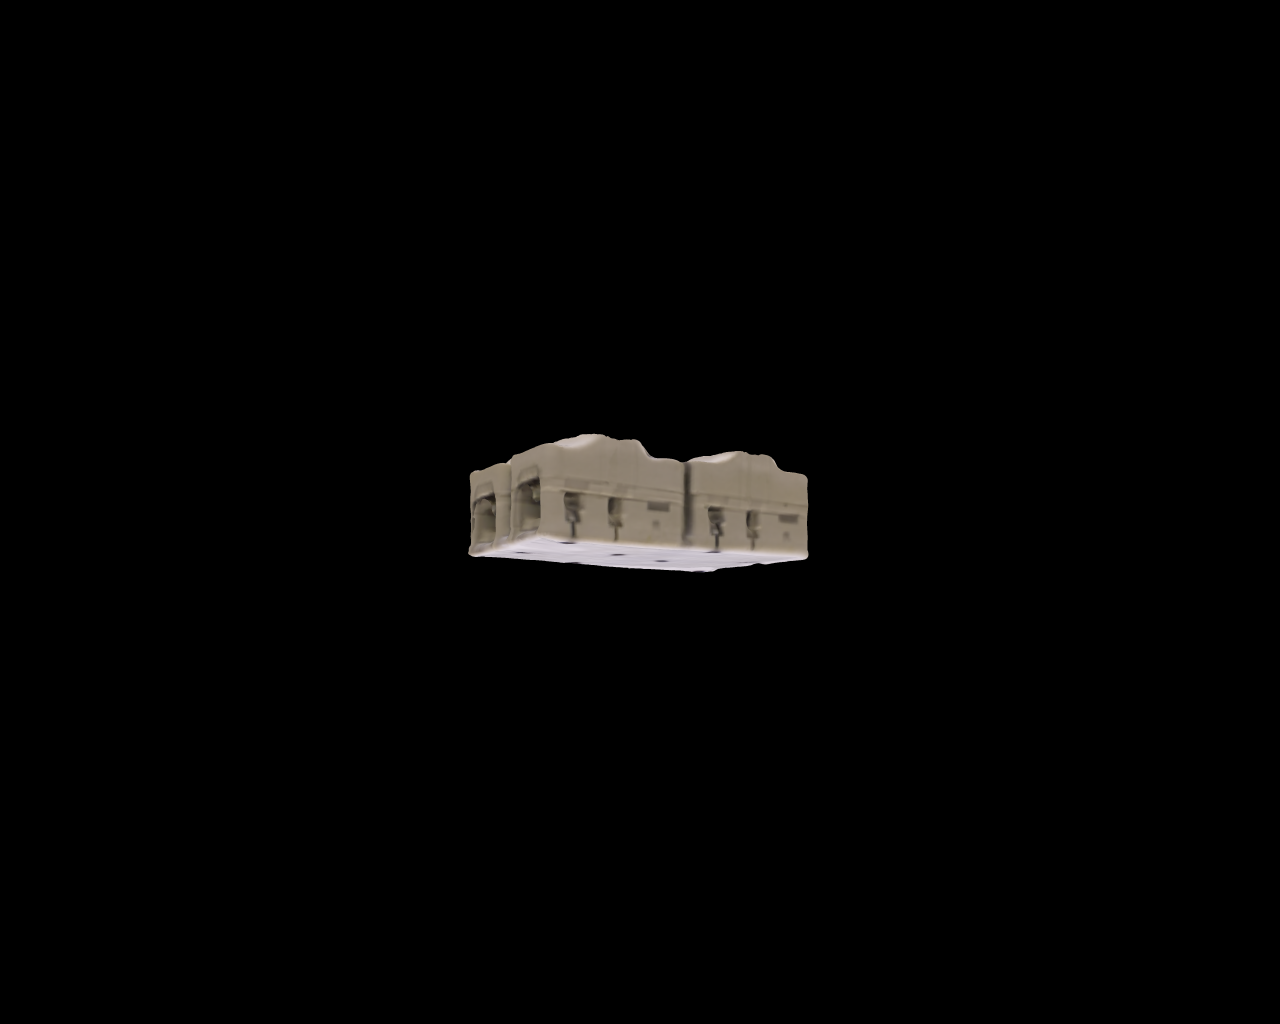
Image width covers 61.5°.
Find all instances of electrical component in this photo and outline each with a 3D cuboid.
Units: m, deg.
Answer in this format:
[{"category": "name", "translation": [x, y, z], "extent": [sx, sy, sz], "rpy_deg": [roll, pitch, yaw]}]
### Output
[{"category": "electrical component", "translation": [0.001, -0.003, 0.650], "extent": [0.186, 0.060, 0.105], "rpy_deg": [5, -10, -32]}]
